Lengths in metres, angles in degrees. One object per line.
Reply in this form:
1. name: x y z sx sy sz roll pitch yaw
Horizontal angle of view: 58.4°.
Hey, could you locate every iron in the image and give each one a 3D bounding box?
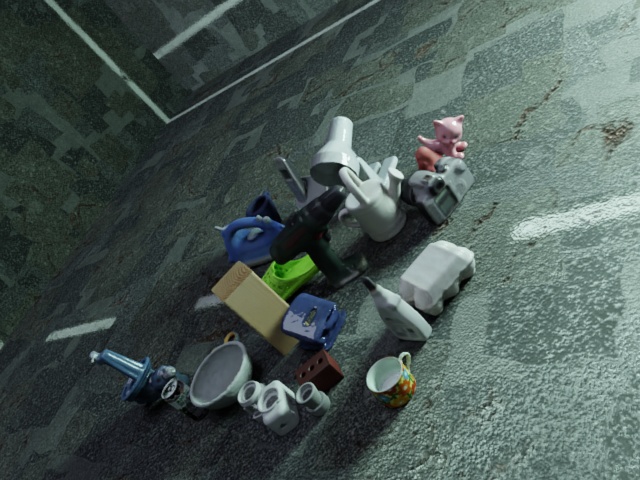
1. iron: -0.178 -0.018 1.616 0.257 0.142 0.119 -17 38 37

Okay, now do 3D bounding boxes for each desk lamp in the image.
1. desk lamp: 0.081 -0.196 1.461 0.117 0.214 0.203 -15 40 40

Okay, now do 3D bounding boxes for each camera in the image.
1. camera: 0.245 -0.123 1.284 0.143 0.101 0.136 -50 30 -12

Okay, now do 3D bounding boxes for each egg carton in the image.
1. egg carton: 0.222 0.070 1.093 0.150 0.070 0.107 -48 30 -9

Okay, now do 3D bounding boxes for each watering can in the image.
1. watering can: 0.113 -0.099 1.315 0.173 0.194 0.100 -44 30 -2

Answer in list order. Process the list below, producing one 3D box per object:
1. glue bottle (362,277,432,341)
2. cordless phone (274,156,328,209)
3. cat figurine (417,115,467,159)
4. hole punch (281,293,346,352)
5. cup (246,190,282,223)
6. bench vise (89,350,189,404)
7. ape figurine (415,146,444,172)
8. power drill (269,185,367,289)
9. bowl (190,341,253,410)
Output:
1. glue bottle: 0.129 0.121 1.034 0.077 0.173 0.037 -3 48 48
2. cordless phone: -0.044 -0.161 1.595 0.147 0.185 0.094 -1 50 49
3. cat figurine: 0.293 -0.245 1.365 0.127 0.118 0.067 -11 42 43
4. hole punch: -0.014 0.173 1.223 0.100 0.091 0.109 -6 46 47
5. cup: -0.157 -0.084 1.723 0.091 0.095 0.118 -18 38 37
6. bench vise: -0.445 0.321 1.420 0.207 0.220 0.121 -31 32 20
7. ape figurine: 0.257 -0.184 1.356 0.076 0.092 0.077 -31 32 20
8. power drill: 0.012 0.005 1.290 0.229 0.209 0.075 -34 31 16
9. bowl: -0.208 0.316 1.289 0.167 0.075 0.167 -30 32 22
